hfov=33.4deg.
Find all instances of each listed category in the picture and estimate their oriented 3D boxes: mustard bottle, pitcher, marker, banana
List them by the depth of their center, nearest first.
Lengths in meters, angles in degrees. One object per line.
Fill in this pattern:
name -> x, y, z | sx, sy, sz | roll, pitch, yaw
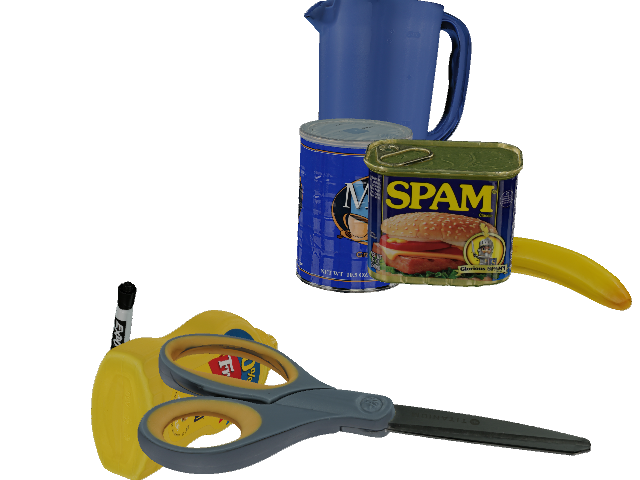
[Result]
mustard bottle -> -0.091, 0.105, 0.816 | 0.058, 0.096, 0.191 | 11, 16, 28
banana -> 0.223, 0.030, 1.083 | 0.198, 0.037, 0.069 | 11, 47, 27
marker -> -0.206, 0.092, 1.107 | 0.020, 0.121, 0.020 | 10, 35, -7
pitcher -> 0.068, -0.139, 1.147 | 0.149, 0.243, 0.144 | 7, 10, 25

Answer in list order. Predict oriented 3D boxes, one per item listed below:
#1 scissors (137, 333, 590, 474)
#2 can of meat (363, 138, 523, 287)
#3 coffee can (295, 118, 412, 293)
scissors -> 0.008, 0.086, 0.468 | 0.202, 0.016, 0.096 | 15, 34, 22
can of meat -> 0.080, -0.018, 0.708 | 0.102, 0.084, 0.057 | 3, 25, 7
coffee can -> 0.030, -0.034, 0.985 | 0.103, 0.140, 0.103 | 2, 17, -1
